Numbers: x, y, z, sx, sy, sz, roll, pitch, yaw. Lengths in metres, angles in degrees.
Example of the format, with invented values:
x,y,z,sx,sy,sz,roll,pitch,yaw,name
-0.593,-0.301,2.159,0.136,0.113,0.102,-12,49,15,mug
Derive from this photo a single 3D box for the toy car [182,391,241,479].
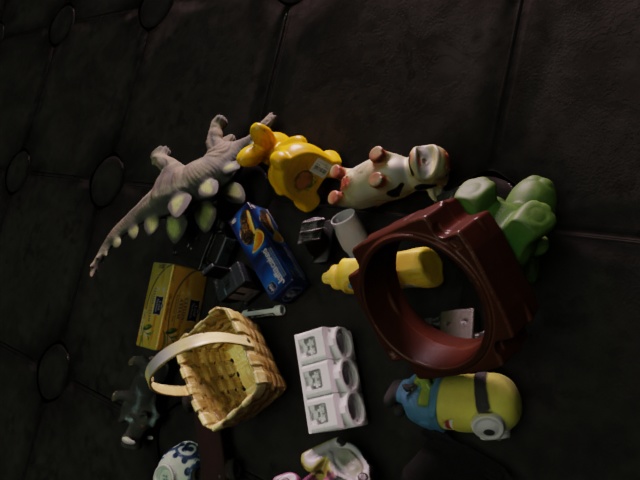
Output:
x,y,z,sx,sy,sz,roll,pitch,yaw,name
-0.196,0.356,0.977,0.089,0.053,0.202,-19,67,8,toy car

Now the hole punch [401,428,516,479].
x,y,z,sx,sy,sz,roll,pitch,yaw,name
0.173,0.330,0.701,0.142,0.116,0.092,18,120,36,hole punch

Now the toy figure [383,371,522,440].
x,y,z,sx,sy,sz,roll,pitch,yaw,name
0.181,0.219,0.736,0.180,0.082,0.089,0,77,37,toy figure

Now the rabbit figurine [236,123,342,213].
x,y,z,sx,sy,sz,roll,pitch,yaw,name
-0.071,-0.144,0.983,0.121,0.162,0.173,-62,35,20,rabbit figurine

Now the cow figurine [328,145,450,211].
x,y,z,sx,sy,sz,roll,pitch,yaw,name
0.120,-0.095,0.852,0.195,0.127,0.085,-19,66,45,cow figurine

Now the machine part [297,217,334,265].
x,y,z,sx,sy,sz,roll,pitch,yaw,name
-0.002,-0.003,0.891,0.039,0.138,0.084,14,83,14,machine part

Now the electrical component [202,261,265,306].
x,y,z,sx,sy,sz,roll,pitch,yaw,name
-0.157,0.077,0.985,0.075,0.119,0.048,-37,59,18,electrical component

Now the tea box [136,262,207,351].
x,y,z,sx,sy,sz,roll,pitch,yaw,name
-0.295,0.136,1.079,0.068,0.098,0.169,2,80,36,tea box

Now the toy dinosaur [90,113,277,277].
x,y,z,sx,sy,sz,roll,pitch,yaw,name
-0.273,-0.101,1.068,0.471,0.105,0.199,-35,50,4,toy dinosaur

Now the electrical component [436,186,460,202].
x,y,z,sx,sy,sz,roll,pitch,yaw,name
0.204,-0.057,0.804,0.094,0.063,0.021,-23,65,29,electrical component

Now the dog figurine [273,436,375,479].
x,y,z,sx,sy,sz,roll,pitch,yaw,name
-0.013,0.423,0.808,0.109,0.191,0.219,37,134,33,dog figurine

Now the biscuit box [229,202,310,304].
x,y,z,sx,sy,sz,roll,pitch,yaw,name
-0.095,0.023,0.993,0.063,0.059,0.203,-44,57,17,biscuit box

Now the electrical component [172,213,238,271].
x,y,z,sx,sy,sz,roll,pitch,yaw,name
-0.230,0.004,1.095,0.134,0.058,0.114,21,92,37,electrical component

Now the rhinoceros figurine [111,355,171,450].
x,y,z,sx,sy,sz,roll,pitch,yaw,name
-0.356,0.325,1.092,0.112,0.073,0.190,17,86,26,rhinoceros figurine

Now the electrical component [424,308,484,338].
x,y,z,sx,sy,sz,roll,pitch,yaw,name
0.199,0.141,0.769,0.102,0.045,0.078,-17,40,27,electrical component

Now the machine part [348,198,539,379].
x,y,z,sx,sy,sz,roll,pitch,yaw,name
0.144,0.065,0.671,0.201,0.087,0.201,-27,92,47,machine part

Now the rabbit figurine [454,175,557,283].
x,y,z,sx,sy,sz,roll,pitch,yaw,name
0.265,-0.015,0.710,0.121,0.170,0.158,23,132,39,rabbit figurine
